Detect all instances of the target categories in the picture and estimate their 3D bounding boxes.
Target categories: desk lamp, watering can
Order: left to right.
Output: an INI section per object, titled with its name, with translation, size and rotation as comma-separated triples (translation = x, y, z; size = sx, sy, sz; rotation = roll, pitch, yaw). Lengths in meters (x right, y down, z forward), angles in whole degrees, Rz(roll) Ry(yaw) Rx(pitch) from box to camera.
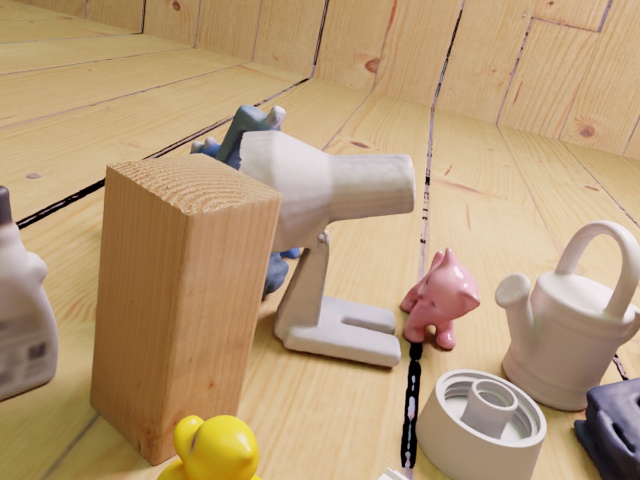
[desk lamp]
translation = 0.005, 0.002, 0.592
size = 0.203, 0.213, 0.118
rotation = 11, 24, -5
[watering can]
translation = 0.266, 0.073, 0.598
size = 0.173, 0.194, 0.100
rotation = -5, 30, -36

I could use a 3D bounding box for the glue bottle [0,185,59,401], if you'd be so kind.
[glue bottle]
translation = -0.236, 0.041, 0.427
size = 0.037, 0.173, 0.078
rotation = 31, 29, 34

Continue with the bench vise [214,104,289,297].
[bench vise]
translation = -0.119, -0.060, 0.655
size = 0.207, 0.220, 0.121
rotation = 16, 24, 7

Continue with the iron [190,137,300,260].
[iron]
translation = -0.114, -0.070, 0.778
size = 0.257, 0.141, 0.119
rotation = 22, 25, 19

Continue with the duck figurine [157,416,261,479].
[duck figurine]
translation = -0.061, 0.157, 0.370
size = 0.104, 0.086, 0.078
rotation = 28, 28, 31

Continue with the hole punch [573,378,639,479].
[hole punch]
translation = 0.303, 0.175, 0.520
size = 0.101, 0.091, 0.108
rotation = 10, 24, -9

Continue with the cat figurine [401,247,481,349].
[cat figurine]
translation = 0.141, 0.058, 0.659
size = 0.067, 0.118, 0.128
rotation = 12, 24, -2
